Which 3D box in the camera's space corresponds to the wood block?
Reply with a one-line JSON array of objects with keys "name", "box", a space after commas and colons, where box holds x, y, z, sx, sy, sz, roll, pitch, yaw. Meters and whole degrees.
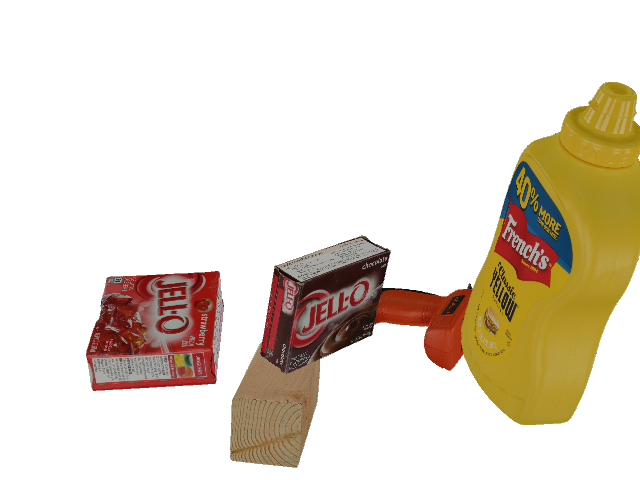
[{"name": "wood block", "box": [-0.057, 0.217, 1.439, 0.091, 0.090, 0.206, 5, 15, 5]}]

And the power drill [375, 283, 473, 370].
[{"name": "power drill", "box": [0.060, 0.082, 1.115, 0.188, 0.057, 0.184, 11, 28, 24]}]

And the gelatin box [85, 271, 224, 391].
[{"name": "gelatin box", "box": [-0.098, 0.052, 0.648, 0.073, 0.030, 0.089, -3, 30, 0]}]

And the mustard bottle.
[{"name": "mustard bottle", "box": [0.130, 0.003, 0.575, 0.058, 0.192, 0.096, 1, 38, -16]}]

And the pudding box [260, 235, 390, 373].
[{"name": "pudding box", "box": [0.004, 0.053, 0.910, 0.039, 0.090, 0.113, 31, 35, 32]}]
